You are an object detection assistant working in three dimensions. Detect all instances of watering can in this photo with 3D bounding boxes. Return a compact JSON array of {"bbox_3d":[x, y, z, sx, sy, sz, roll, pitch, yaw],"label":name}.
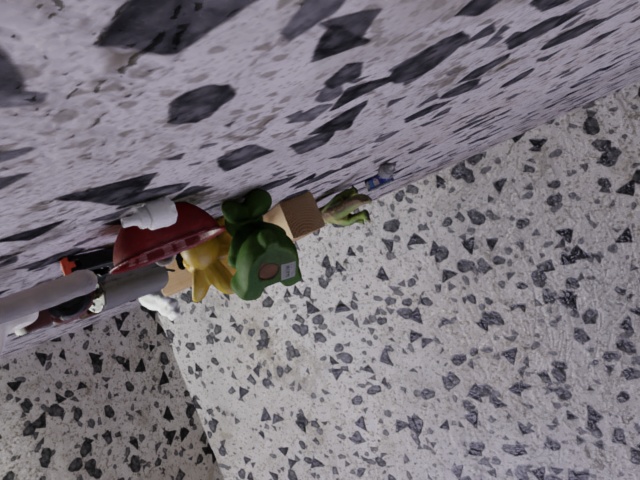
[{"bbox_3d":[-0.430,0.109,0.593,0.344,0.104,0.226,-24,177,33],"label":"watering can"}]

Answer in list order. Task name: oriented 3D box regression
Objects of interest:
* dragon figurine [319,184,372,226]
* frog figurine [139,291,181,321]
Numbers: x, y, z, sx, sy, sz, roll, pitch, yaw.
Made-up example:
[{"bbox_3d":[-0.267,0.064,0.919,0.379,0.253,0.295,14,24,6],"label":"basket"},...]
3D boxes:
[{"bbox_3d":[0.004,-0.072,1.433,0.243,0.122,0.408,-15,177,-3],"label":"dragon figurine"},{"bbox_3d":[-0.581,0.225,1.859,0.136,0.160,0.124,-26,175,41],"label":"frog figurine"}]
